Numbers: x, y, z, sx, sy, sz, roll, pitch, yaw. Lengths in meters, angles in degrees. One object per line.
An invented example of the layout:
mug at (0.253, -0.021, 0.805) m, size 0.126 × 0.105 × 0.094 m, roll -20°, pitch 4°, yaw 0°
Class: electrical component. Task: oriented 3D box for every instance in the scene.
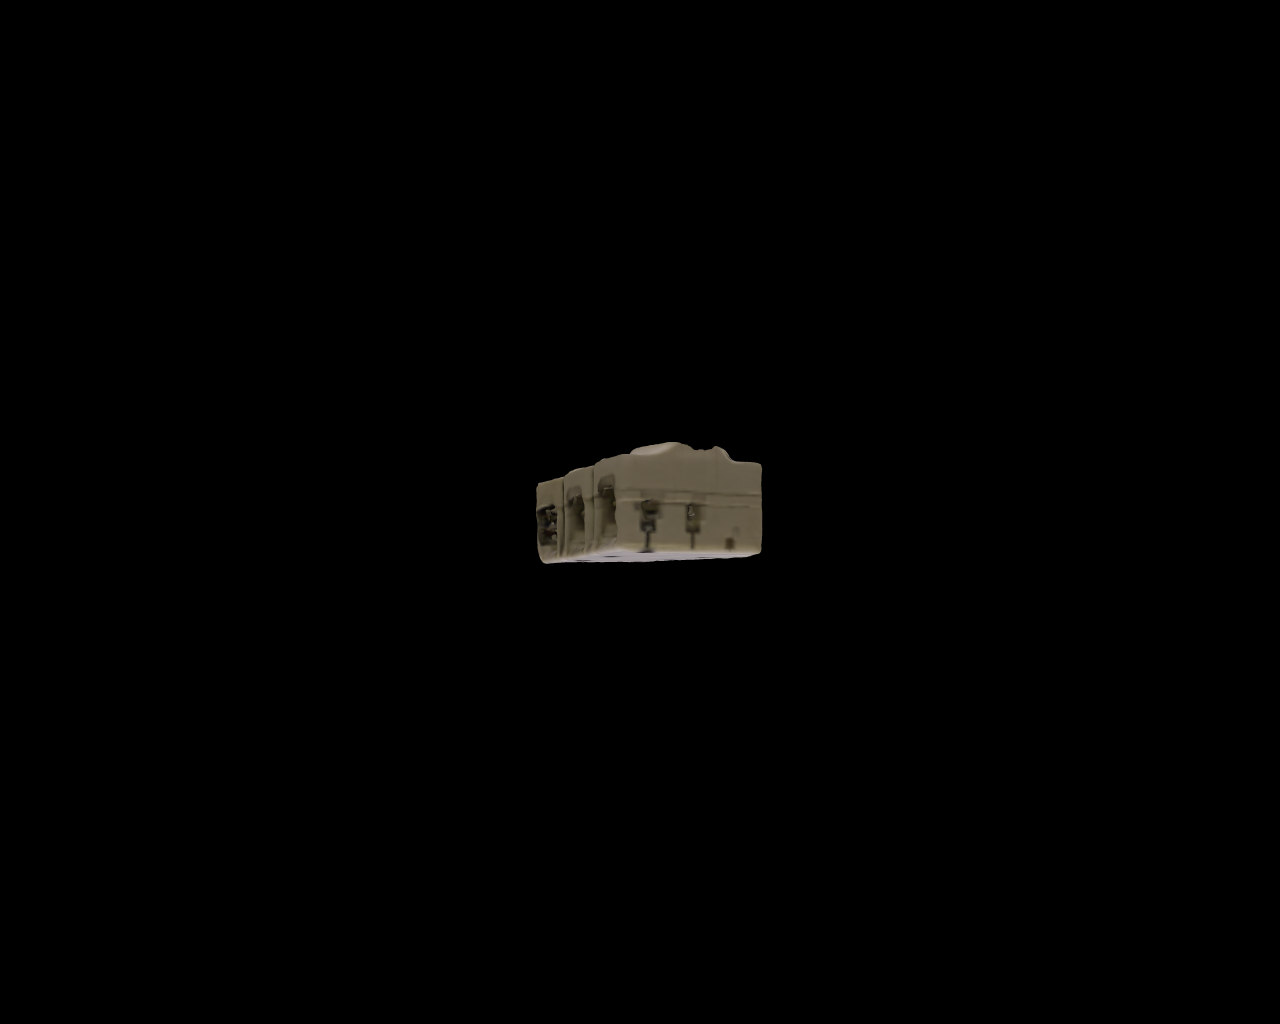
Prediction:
electrical component at (0.001, -0.003, 0.650) m, size 0.089 × 0.061 × 0.150 m, roll 2°, pitch -5°, yaw -24°
